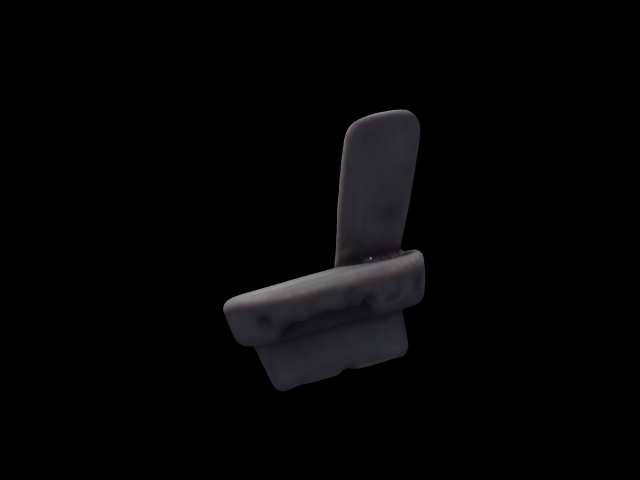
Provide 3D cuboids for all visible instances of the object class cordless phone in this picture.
[{"bbox_3d":[0.004,0.001,0.400,0.148,0.185,0.094,-16,37,-22],"label":"cordless phone"}]
